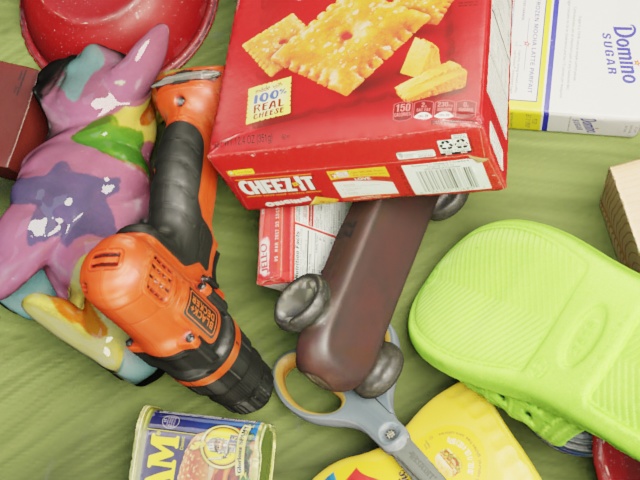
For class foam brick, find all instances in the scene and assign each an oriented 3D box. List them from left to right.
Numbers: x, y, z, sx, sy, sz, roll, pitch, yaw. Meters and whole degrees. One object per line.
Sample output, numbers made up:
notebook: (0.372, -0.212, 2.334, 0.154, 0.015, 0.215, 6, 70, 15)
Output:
foam brick: (-0.227, -0.086, 0.781, 0.053, 0.051, 0.078, 15, 80, 14)

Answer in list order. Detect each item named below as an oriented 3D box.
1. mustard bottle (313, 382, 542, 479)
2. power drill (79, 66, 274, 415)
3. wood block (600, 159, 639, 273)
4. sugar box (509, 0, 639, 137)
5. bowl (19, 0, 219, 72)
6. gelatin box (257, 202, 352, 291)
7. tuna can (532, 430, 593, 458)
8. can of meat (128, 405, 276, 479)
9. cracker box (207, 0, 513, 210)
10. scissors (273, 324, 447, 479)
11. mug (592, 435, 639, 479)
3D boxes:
mustard bottle: (0.041, 0.175, 0.664, 0.191, 0.058, 0.096, -33, 56, 3)
power drill: (-0.068, 0.000, 0.676, 0.057, 0.184, 0.187, -6, 57, 23)
wood block: (0.288, -0.021, 0.651, 0.206, 0.090, 0.091, -16, 74, 7)
sugar box: (0.132, -0.124, 0.728, 0.176, 0.048, 0.093, 7, 79, 9)
bowl: (-0.158, -0.192, 0.793, 0.162, 0.055, 0.162, -2, 76, 9)
gelatin box: (-0.005, 0.001, 0.700, 0.030, 0.089, 0.073, -8, 74, 35)
tuna can: (0.169, 0.093, 0.675, 0.086, 0.033, 0.086, -2, 76, 8)
can of meat: (-0.077, 0.163, 0.693, 0.084, 0.057, 0.102, 5, 78, 9)
cracker box: (0.031, -0.129, 0.654, 0.164, 0.072, 0.213, -4, 60, 20)
scissors: (0.052, 0.104, 0.662, 0.202, 0.016, 0.096, 24, 67, 41)
mug: (0.217, 0.107, 0.611, 0.081, 0.093, 0.117, 3, 77, -33)
